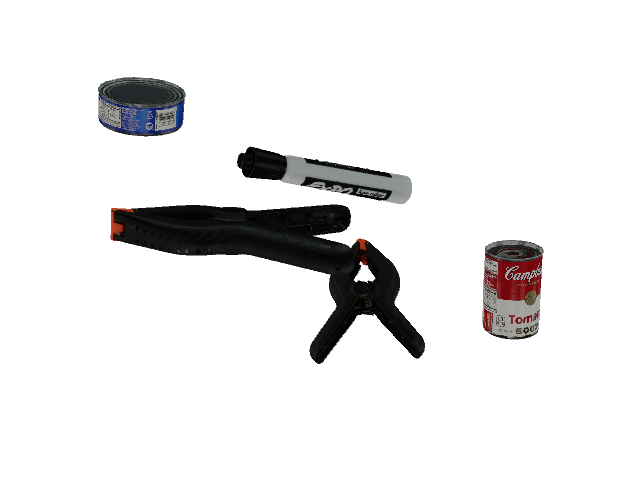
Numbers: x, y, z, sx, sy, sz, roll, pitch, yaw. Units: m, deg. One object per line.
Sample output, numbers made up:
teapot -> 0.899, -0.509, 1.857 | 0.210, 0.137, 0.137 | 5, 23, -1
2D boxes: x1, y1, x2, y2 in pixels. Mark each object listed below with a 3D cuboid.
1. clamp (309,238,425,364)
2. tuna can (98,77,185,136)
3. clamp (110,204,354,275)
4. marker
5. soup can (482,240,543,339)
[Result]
clamp -> 0.059, 0.068, 1.168 | 0.120, 0.171, 0.039 | 7, -41, 5
tuna can -> -0.178, -0.133, 1.063 | 0.086, 0.034, 0.086 | 6, 25, -3
clamp -> -0.068, -0.005, 0.880 | 0.210, 0.036, 0.164 | 2, 13, -7
marker -> 0.004, -0.040, 0.668 | 0.120, 0.020, 0.020 | 9, -4, -30
soup can -> 0.227, 0.058, 1.268 | 0.068, 0.102, 0.068 | -1, 18, 0
